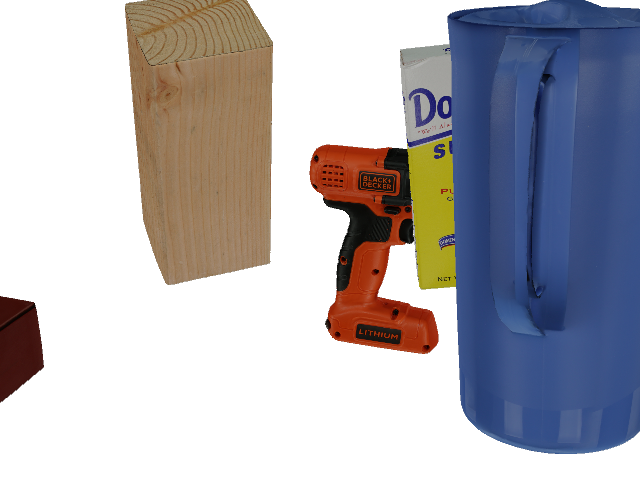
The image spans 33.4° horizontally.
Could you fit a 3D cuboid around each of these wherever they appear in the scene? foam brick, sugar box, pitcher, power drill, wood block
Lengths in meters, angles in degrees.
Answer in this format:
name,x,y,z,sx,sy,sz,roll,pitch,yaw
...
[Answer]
name,x,y,z,sx,sy,sz,roll,pitch,yaw
foam brick,-0.232,0.077,0.715,0.053,0.051,0.078,9,28,24
sugar box,0.110,-0.055,0.782,0.093,0.176,0.048,-6,23,4
pitcher,0.130,-0.007,0.587,0.149,0.243,0.145,-6,17,-18
power drill,0.078,0.007,0.979,0.184,0.188,0.057,8,19,14
wood block,-0.092,-0.077,0.825,0.090,0.206,0.090,-12,43,-16
